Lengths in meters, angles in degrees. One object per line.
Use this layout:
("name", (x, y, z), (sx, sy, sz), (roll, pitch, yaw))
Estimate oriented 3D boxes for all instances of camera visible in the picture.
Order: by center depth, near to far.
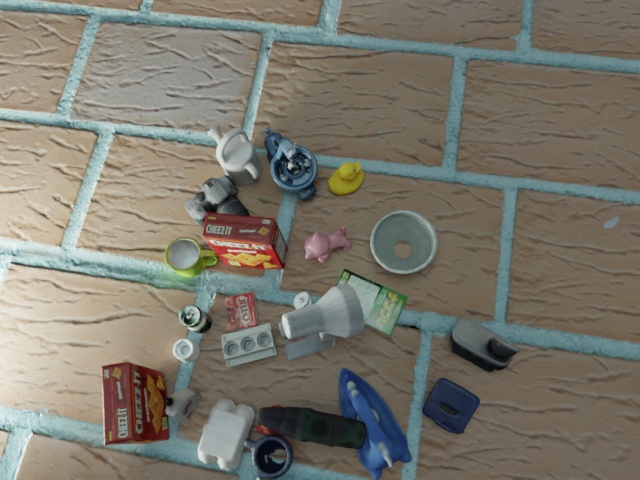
("camera", (-0.261, -0.085, 1.498), (0.143, 0.101, 0.136), (-40, 72, -9))

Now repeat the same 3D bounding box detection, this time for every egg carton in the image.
("egg carton", (-0.217, 0.449, 1.327), (0.107, 0.069, 0.150), (14, 73, 10))

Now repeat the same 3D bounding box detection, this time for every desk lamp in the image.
("desk lamp", (-0.001, 0.194, 1.320), (0.203, 0.214, 0.118), (-19, 70, -2))

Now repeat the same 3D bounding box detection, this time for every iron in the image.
("iron", (0.103, 0.395, 1.280), (0.118, 0.141, 0.258), (-28, 71, -5))

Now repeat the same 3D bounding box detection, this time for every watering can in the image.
("watering can", (-0.226, -0.230, 1.495), (0.172, 0.194, 0.101), (22, 74, 12))

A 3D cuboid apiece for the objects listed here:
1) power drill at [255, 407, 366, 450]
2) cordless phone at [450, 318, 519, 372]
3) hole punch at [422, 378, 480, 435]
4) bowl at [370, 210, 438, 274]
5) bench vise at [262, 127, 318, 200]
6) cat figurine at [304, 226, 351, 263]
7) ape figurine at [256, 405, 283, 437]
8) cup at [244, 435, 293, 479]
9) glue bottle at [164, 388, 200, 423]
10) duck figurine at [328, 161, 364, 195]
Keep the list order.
("power drill", (-0.013, 0.408, 1.249), (0.229, 0.208, 0.075), (7, 72, 8))
("cordless phone", (0.373, 0.227, 1.291), (0.147, 0.185, 0.094), (24, 75, 13))
("hole punch", (0.296, 0.378, 1.296), (0.108, 0.091, 0.101), (28, 76, 14))
("bowl", (0.209, 0.014, 1.437), (0.167, 0.075, 0.167), (-1, 71, 4))
("bench vise", (-0.096, -0.212, 1.464), (0.207, 0.220, 0.121), (36, 78, 16))
("cat figurine", (0.013, 0.005, 1.434), (0.128, 0.118, 0.067), (-29, 71, -5))
("ape figurine", (-0.113, 0.420, 1.316), (0.078, 0.092, 0.076), (-24, 71, -3))
("cup", (-0.113, 0.482, 1.293), (0.117, 0.095, 0.092), (23, 74, 12))
("glue bottle", (-0.323, 0.375, 1.306), (0.037, 0.173, 0.078), (18, 73, 11))
("duck figurine", (0.067, -0.170, 1.507), (0.104, 0.086, 0.077), (-30, 71, -6))
